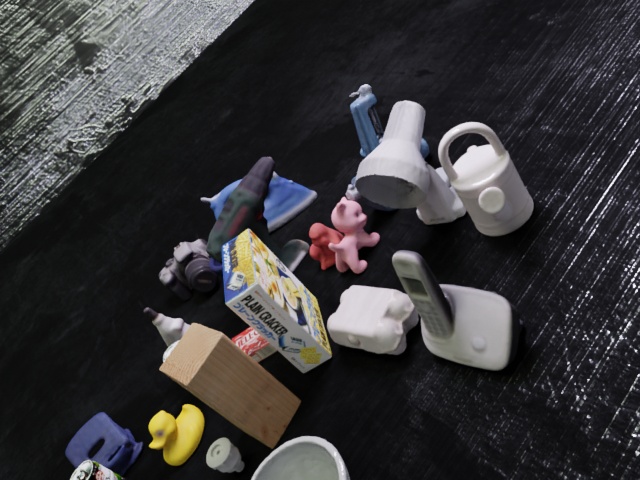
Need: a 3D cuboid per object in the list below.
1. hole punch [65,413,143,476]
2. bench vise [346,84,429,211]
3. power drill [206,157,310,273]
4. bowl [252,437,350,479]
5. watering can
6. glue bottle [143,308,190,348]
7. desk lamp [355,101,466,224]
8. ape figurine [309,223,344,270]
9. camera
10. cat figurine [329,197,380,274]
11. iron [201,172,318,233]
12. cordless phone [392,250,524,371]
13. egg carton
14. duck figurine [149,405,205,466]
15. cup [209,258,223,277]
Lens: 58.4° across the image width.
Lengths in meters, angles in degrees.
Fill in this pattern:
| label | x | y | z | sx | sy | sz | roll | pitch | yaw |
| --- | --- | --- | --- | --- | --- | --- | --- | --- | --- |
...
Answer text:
| label | x | y | z | sx | sy | sz | roll | pitch | yaw |
| --- | --- | --- | --- | --- | --- | --- | --- | --- | --- |
| hole punch | -0.409 | 0.398 | 1.084 | 0.109 | 0.091 | 0.100 | -51 | 35 | -14 |
| bench vise | 0.114 | -0.175 | 1.108 | 0.121 | 0.220 | 0.207 | -6 | 46 | 41 |
| power drill | -0.118 | -0.024 | 1.176 | 0.075 | 0.209 | 0.230 | 14 | 61 | 51 |
| bowl | -0.018 | 0.354 | 0.760 | 0.167 | 0.075 | 0.167 | -26 | 36 | 21 |
| watering can | 0.259 | -0.100 | 0.901 | 0.101 | 0.195 | 0.172 | -40 | 33 | 2 |
| glue bottle | -0.281 | 0.185 | 1.128 | 0.078 | 0.174 | 0.037 | -26 | 36 | 22 |
| desk lamp | 0.168 | -0.120 | 0.996 | 0.117 | 0.214 | 0.203 | -3 | 48 | 43 |
| ape figurine | 0.010 | 0.004 | 1.121 | 0.077 | 0.092 | 0.076 | 5 | 54 | 48 |
| camera | -0.304 | 0.074 | 1.345 | 0.143 | 0.101 | 0.136 | -43 | 33 | -3 |
| cat figurine | 0.052 | -0.018 | 1.083 | 0.067 | 0.118 | 0.128 | -5 | 47 | 42 |
| iron | -0.150 | -0.098 | 1.354 | 0.258 | 0.142 | 0.118 | -26 | 36 | 21 |
| cordless phone | 0.179 | 0.088 | 0.771 | 0.147 | 0.186 | 0.094 | 3 | 53 | 47 |
| egg carton | 0.083 | 0.130 | 0.924 | 0.149 | 0.070 | 0.107 | 1 | 51 | 45 |
| duck figurine | -0.261 | 0.334 | 1.014 | 0.077 | 0.086 | 0.105 | -7 | 46 | 41 |
| cup | -0.178 | 0.049 | 1.255 | 0.091 | 0.095 | 0.117 | -27 | 36 | 20 |
